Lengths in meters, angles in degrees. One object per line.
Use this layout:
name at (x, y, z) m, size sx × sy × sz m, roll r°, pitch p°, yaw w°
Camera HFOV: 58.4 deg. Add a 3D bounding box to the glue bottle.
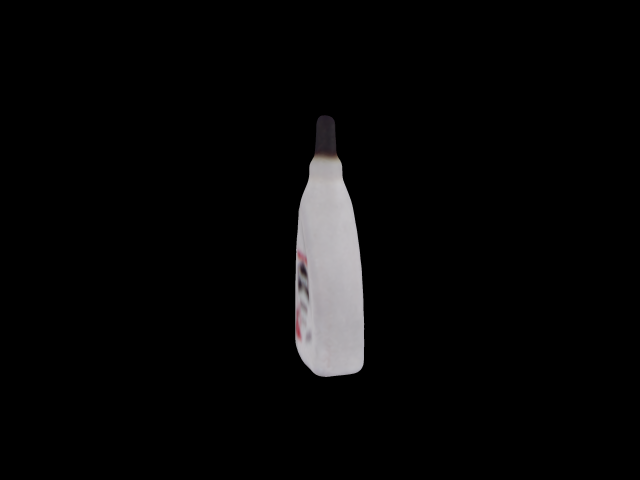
glue bottle at (0.004, 0.001, 0.400) m, size 0.037 × 0.173 × 0.078 m, roll -2°, pitch 7°, yaw -17°
